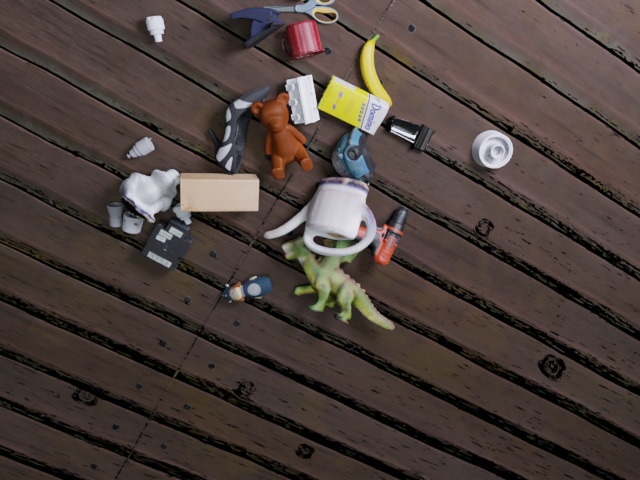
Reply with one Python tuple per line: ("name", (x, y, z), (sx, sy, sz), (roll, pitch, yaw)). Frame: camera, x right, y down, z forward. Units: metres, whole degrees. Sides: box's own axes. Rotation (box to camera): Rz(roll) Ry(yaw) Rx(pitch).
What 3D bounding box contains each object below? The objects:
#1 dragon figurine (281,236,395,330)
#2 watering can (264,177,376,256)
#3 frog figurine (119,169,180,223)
("dragon figurine", (0.070, 0.103, 1.526), (0.409, 0.242, 0.123), (19, 5, -11))
("watering can", (0.004, -0.072, 1.432), (0.348, 0.227, 0.102), (9, -16, 31))
("frog figurine", (-0.466, -0.139, 1.422), (0.136, 0.162, 0.121), (39, -26, -14))
